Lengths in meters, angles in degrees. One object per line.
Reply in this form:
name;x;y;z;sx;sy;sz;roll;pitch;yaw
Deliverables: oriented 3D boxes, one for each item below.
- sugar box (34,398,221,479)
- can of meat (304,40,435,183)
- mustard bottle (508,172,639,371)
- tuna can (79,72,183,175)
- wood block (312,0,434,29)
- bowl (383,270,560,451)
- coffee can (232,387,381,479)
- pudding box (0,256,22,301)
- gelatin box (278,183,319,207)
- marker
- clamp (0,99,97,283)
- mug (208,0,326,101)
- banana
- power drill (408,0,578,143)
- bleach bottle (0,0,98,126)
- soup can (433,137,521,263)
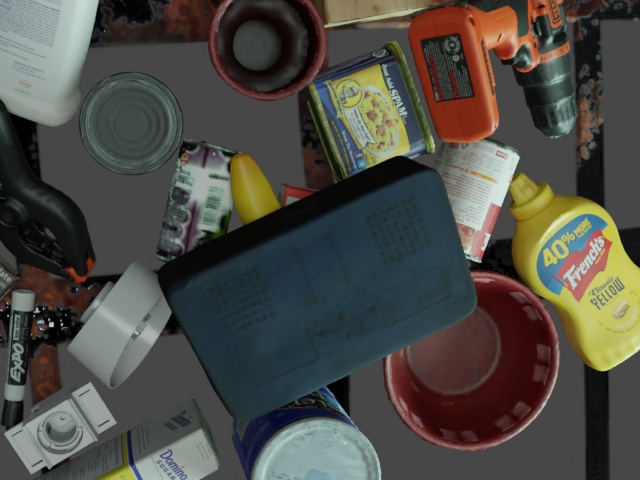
sugar box;-0.171;0.200;0.888;0.176;0.093;0.048;-24;102;-6
can of meat;0.040;-0.106;0.906;0.084;0.057;0.102;-22;100;-5
mustard bottle;0.229;0.018;0.958;0.096;0.058;0.191;-39;102;-3
tuna can;-0.156;-0.096;0.882;0.086;0.034;0.086;-1;98;-9
wood block;0.024;-0.282;0.862;0.090;0.091;0.206;-12;99;-9
bowl;0.128;0.102;0.951;0.162;0.055;0.162;-1;98;-11
coffee can;-0.015;0.178;0.890;0.102;0.140;0.103;-1;98;-11
pudding box;-0.315;0.026;0.865;0.113;0.039;0.090;42;88;-13
gelatin box;-0.006;0.001;0.925;0.073;0.030;0.089;10;97;-13
marker;-0.254;0.102;0.897;0.020;0.020;0.121;6;96;-12
clamp;-0.254;-0.030;0.860;0.120;0.039;0.171;-16;118;34
mug;-0.056;-0.169;0.866;0.093;0.081;0.117;-46;103;-2
banana;-0.008;0.008;0.890;0.197;0.037;0.069;35;88;-17
power drill;0.150;-0.147;0.875;0.187;0.057;0.184;-40;116;-48
bleach bottle;-0.198;-0.214;0.788;0.102;0.068;0.251;21;120;-7
soup can;0.125;-0.039;0.926;0.068;0.068;0.102;19;93;-13
